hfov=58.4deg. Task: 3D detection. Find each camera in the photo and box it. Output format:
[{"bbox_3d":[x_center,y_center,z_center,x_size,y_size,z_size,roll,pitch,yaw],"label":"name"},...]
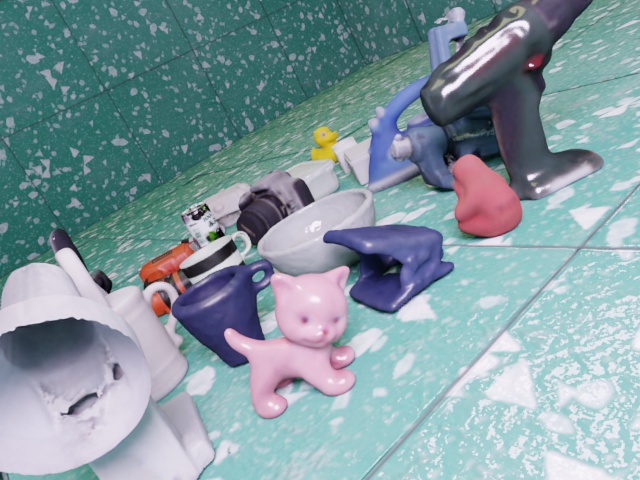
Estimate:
[{"bbox_3d":[-0.101,-0.056,1.030,0.142,0.101,0.137,-11,24,43],"label":"camera"}]

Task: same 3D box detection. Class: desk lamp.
[{"bbox_3d":[-0.183,0.122,0.457,0.118,0.214,0.202,-32,18,-14],"label":"desk lamp"}]

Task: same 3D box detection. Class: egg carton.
[{"bbox_3d":[-0.213,-0.070,1.290,0.150,0.069,0.107,-25,18,8],"label":"egg carton"}]

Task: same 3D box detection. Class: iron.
[{"bbox_3d":[0.167,-0.200,0.973,0.258,0.142,0.118,-30,18,-7],"label":"iron"}]

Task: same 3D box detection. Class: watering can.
[{"bbox_3d":[-0.247,0.099,0.650,0.100,0.194,0.173,-10,25,43],"label":"watering can"}]

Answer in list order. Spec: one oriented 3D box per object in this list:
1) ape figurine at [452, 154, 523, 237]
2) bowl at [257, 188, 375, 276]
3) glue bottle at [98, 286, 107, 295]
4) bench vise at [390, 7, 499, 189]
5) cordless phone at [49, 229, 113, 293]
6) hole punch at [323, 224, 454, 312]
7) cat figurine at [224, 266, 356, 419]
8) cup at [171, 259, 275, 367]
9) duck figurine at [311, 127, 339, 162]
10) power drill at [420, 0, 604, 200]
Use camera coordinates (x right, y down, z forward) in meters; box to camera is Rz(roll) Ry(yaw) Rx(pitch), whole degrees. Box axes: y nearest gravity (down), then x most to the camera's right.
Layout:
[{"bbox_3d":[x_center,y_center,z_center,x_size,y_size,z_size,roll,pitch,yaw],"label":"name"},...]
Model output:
[{"bbox_3d":[0.174,-0.051,0.624,0.078,0.092,0.076,-32,18,-14],"label":"ape figurine"},{"bbox_3d":[0.007,0.003,0.747,0.167,0.075,0.167,-25,18,9],"label":"bowl"},{"bbox_3d":[-0.330,0.091,0.831,0.037,0.173,0.078,-27,18,3],"label":"glue bottle"},{"bbox_3d":[0.186,-0.193,0.793,0.208,0.220,0.121,-37,20,-27],"label":"bench vise"},{"bbox_3d":[-0.435,0.075,1.012,0.094,0.185,0.147,-29,18,-5],"label":"cordless phone"},{"bbox_3d":[0.070,0.010,0.606,0.101,0.091,0.108,-34,18,-19],"label":"hole punch"},{"bbox_3d":[-0.022,0.079,0.502,0.127,0.118,0.067,-24,18,12],"label":"cat figurine"},{"bbox_3d":[-0.090,0.082,0.631,0.118,0.095,0.091,-31,18,-9],"label":"cup"},{"bbox_3d":[0.013,-0.229,1.379,0.104,0.086,0.078,-9,25,45],"label":"duck figurine"},{"bbox_3d":[0.239,-0.163,0.648,0.229,0.209,0.075,-27,18,3],"label":"power drill"}]
